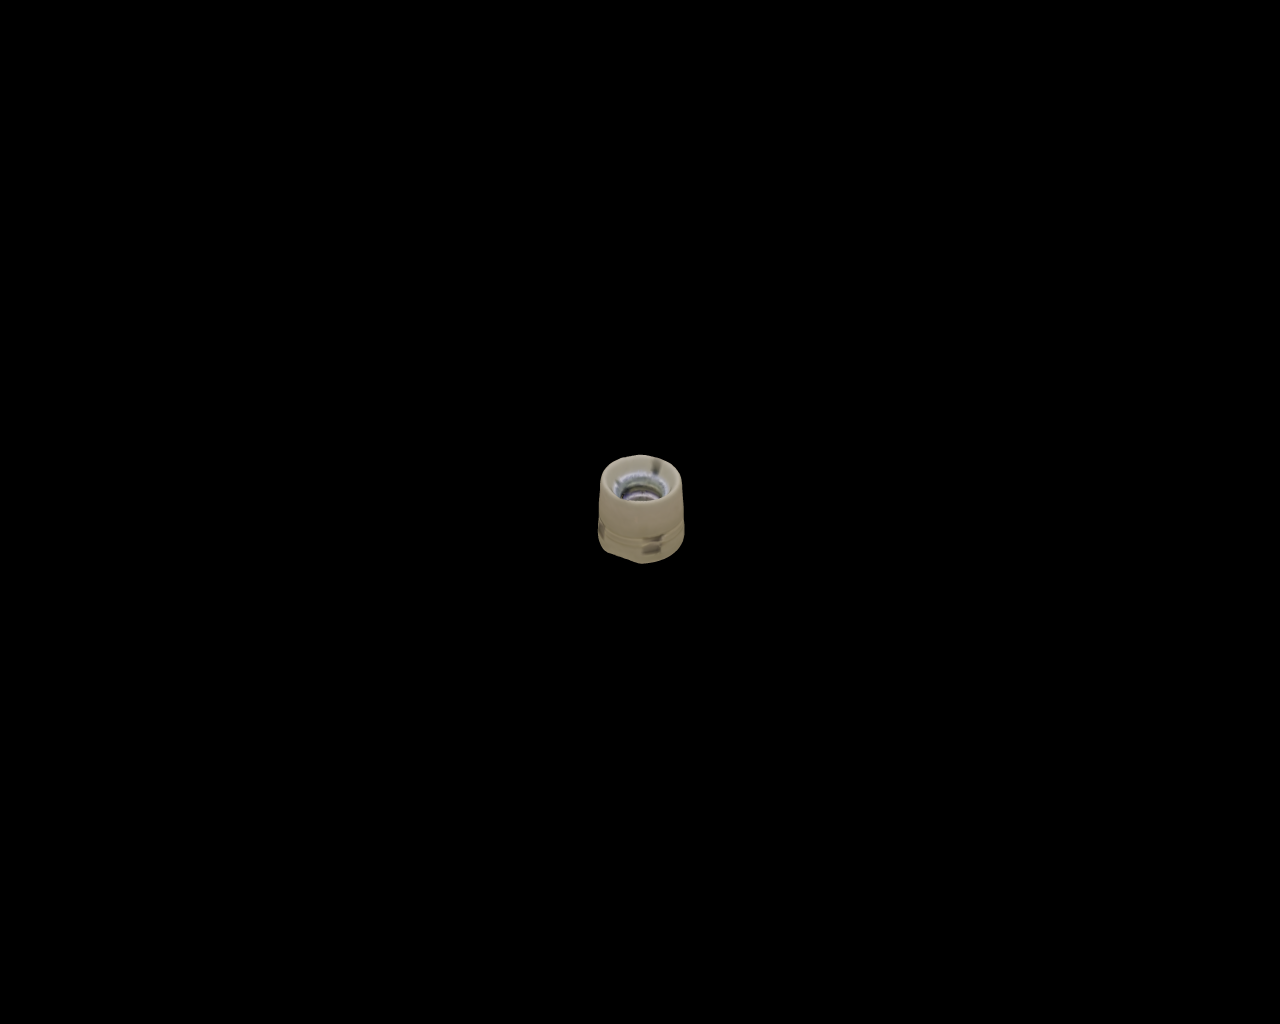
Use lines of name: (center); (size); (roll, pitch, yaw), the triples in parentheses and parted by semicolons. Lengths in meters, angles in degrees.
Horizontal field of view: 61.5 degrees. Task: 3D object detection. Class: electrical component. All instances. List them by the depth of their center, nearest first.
electrical component: (0.001, -0.003, 0.650); (0.055, 0.047, 0.055); (0, 40, 0)
